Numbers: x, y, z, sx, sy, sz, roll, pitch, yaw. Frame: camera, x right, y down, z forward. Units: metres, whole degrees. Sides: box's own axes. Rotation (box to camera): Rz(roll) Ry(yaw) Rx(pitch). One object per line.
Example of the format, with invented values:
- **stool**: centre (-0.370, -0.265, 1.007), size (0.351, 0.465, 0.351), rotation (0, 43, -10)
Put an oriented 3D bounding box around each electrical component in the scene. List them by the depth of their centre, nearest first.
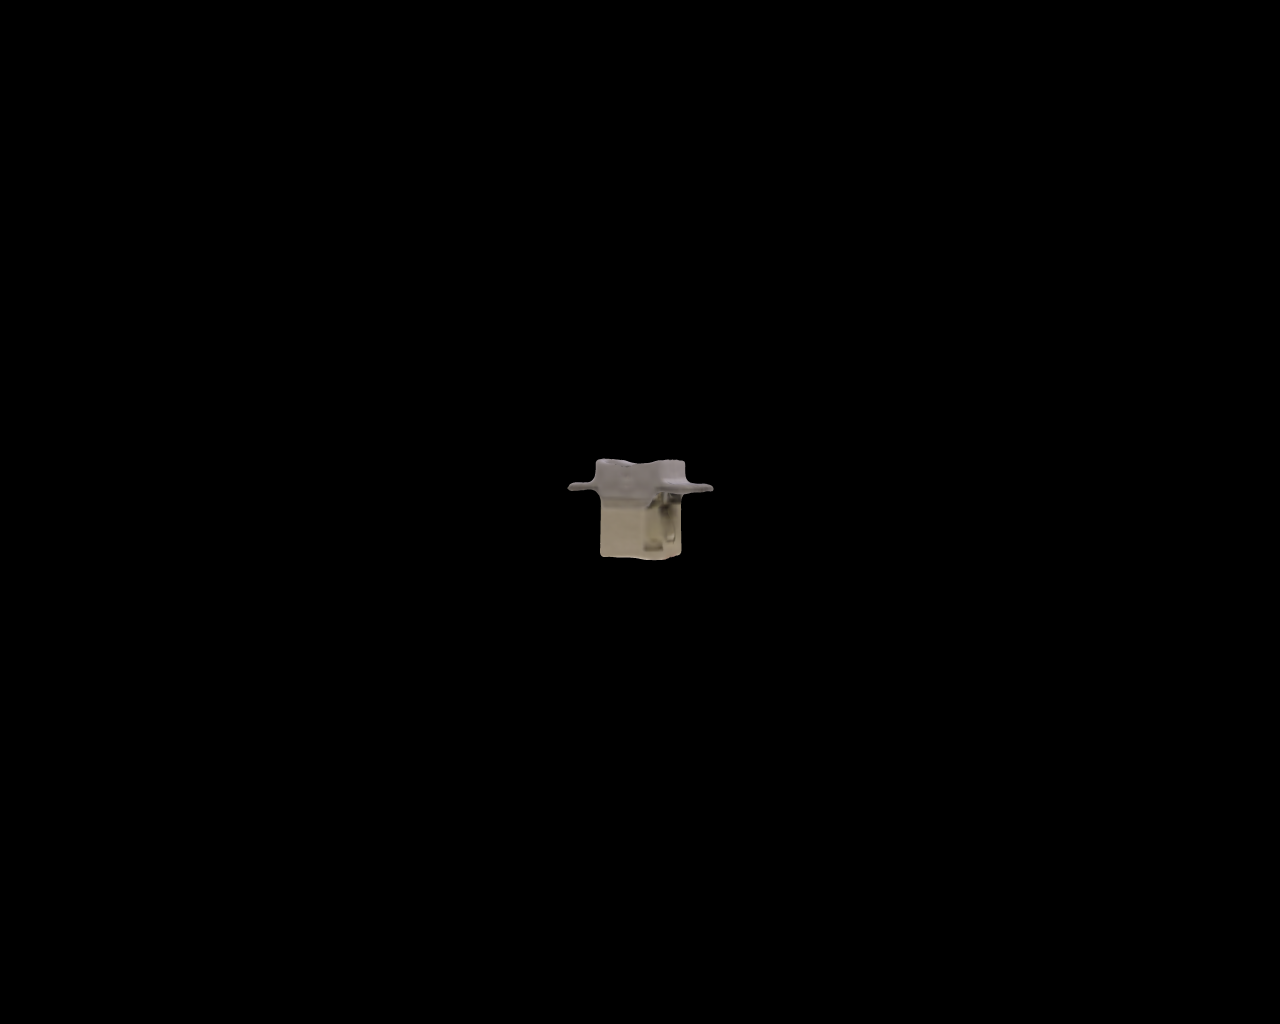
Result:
- **electrical component**: centre (0.001, -0.003, 0.650), size (0.081, 0.063, 0.042), rotation (2, 4, 27)
